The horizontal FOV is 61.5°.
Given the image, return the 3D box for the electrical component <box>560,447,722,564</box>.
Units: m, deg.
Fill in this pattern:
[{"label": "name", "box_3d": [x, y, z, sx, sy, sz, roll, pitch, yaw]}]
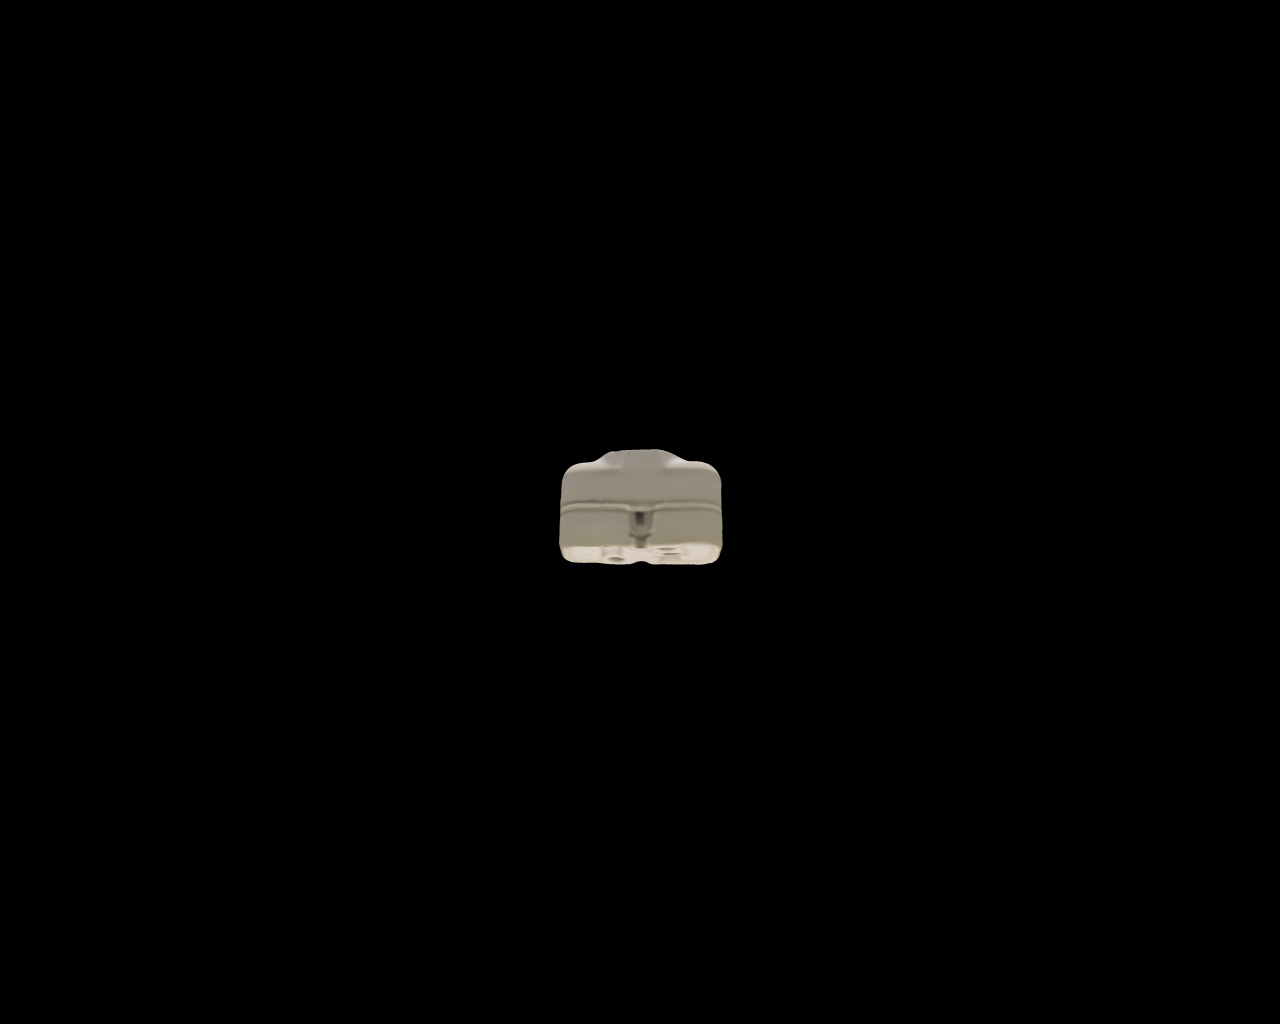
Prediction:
[{"label": "electrical component", "box_3d": [0.001, -0.003, 0.650, 0.095, 0.059, 0.053, 0, -15, 0]}]
